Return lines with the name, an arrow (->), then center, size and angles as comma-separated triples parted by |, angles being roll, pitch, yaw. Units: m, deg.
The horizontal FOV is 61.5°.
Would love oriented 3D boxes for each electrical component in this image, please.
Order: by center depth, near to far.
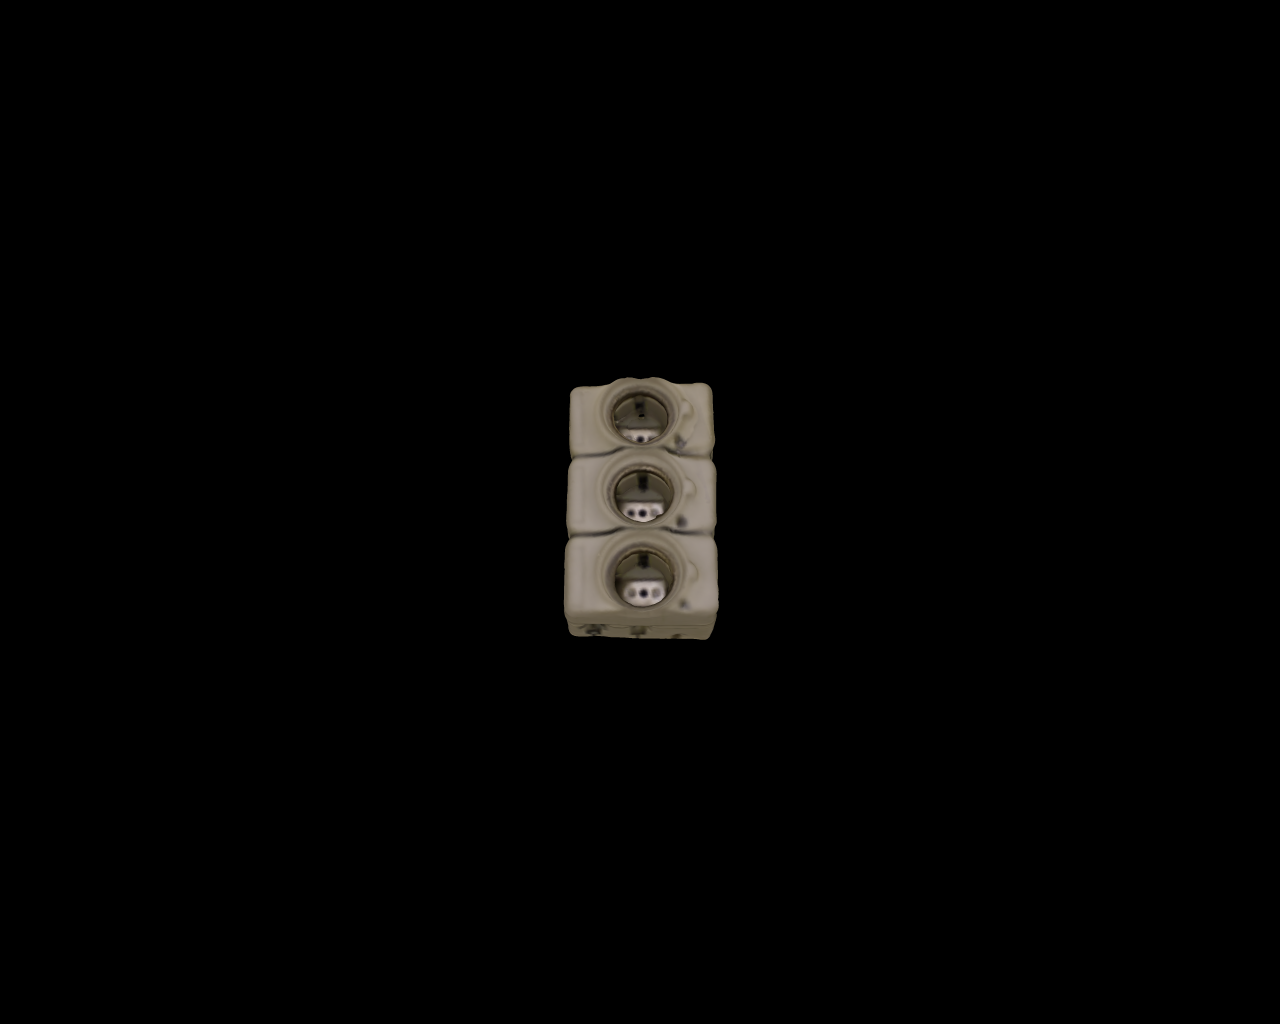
electrical component -> 0.001, -0.003, 0.650 | 0.089, 0.150, 0.061 | 0, -24, 0
